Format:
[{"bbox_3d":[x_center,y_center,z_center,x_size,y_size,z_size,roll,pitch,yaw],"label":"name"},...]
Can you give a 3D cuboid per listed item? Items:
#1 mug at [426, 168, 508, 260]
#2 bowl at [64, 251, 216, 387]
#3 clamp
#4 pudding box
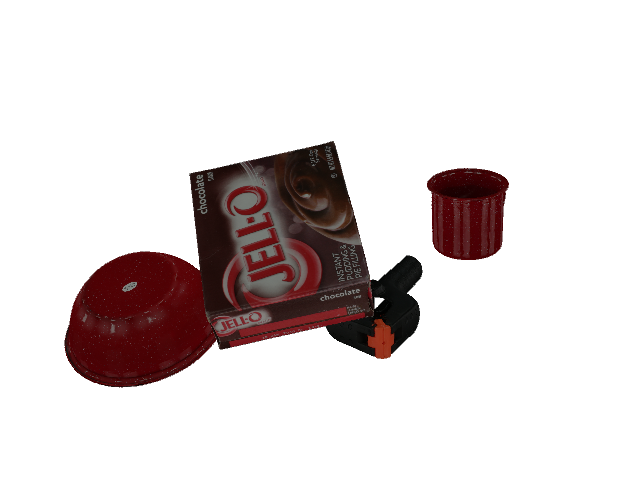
[{"bbox_3d":[0.178,-0.034,1.246,0.093,0.081,0.117,18,33,37],"label":"mug"},{"bbox_3d":[-0.172,0.061,1.008,0.162,0.055,0.162,-9,41,7],"label":"bowl"},{"bbox_3d":[0.029,0.053,0.903,0.120,0.039,0.171,-9,16,6],"label":"clamp"},{"bbox_3d":[-0.024,0.001,0.609,0.090,0.113,0.039,-12,-43,-1],"label":"pudding box"}]
